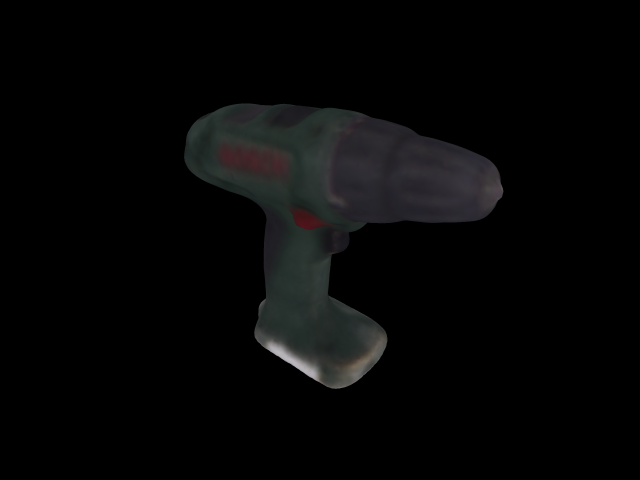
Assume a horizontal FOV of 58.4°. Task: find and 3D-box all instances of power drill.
[{"bbox_3d":[0.004,0.001,0.400,0.228,0.208,0.076,26,46,28],"label":"power drill"}]
